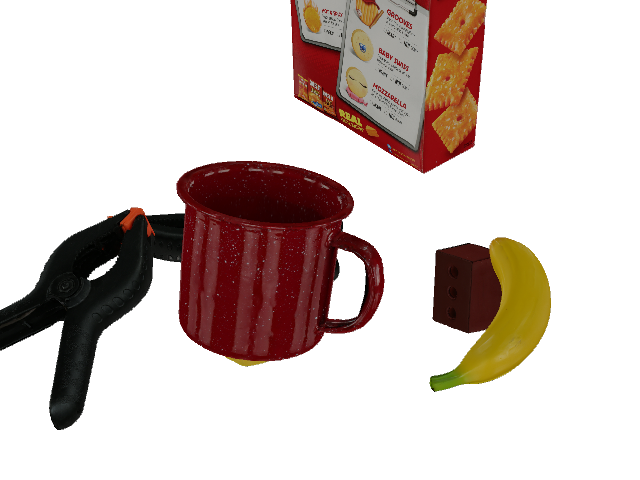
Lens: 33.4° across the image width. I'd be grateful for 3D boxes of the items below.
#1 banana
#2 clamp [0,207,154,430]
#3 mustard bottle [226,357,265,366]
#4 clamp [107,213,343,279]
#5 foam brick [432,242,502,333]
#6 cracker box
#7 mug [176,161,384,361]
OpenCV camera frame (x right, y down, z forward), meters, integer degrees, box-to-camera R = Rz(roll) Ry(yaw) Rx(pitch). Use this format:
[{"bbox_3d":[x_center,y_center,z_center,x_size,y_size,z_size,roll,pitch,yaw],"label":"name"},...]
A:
[{"bbox_3d":[0.143,0.050,0.819,0.070,0.037,0.197,8,33,20],"label":"banana"},{"bbox_3d":[-0.180,0.044,0.733,0.120,0.171,0.039,15,-38,17],"label":"clamp"},{"bbox_3d":[-0.062,0.033,1.140,0.058,0.192,0.096,22,31,40],"label":"mustard bottle"},{"bbox_3d":[-0.077,0.001,0.907,0.210,0.036,0.164,2,13,-5],"label":"clamp"},{"bbox_3d":[0.150,0.048,1.078,0.051,0.078,0.053,-13,20,-38],"label":"foam brick"},{"bbox_3d":[0.052,-0.184,0.846,0.072,0.214,0.164,-28,46,-30],"label":"cracker box"},{"bbox_3d":[-0.022,0.014,0.566,0.117,0.081,0.093,15,24,17],"label":"mug"}]
